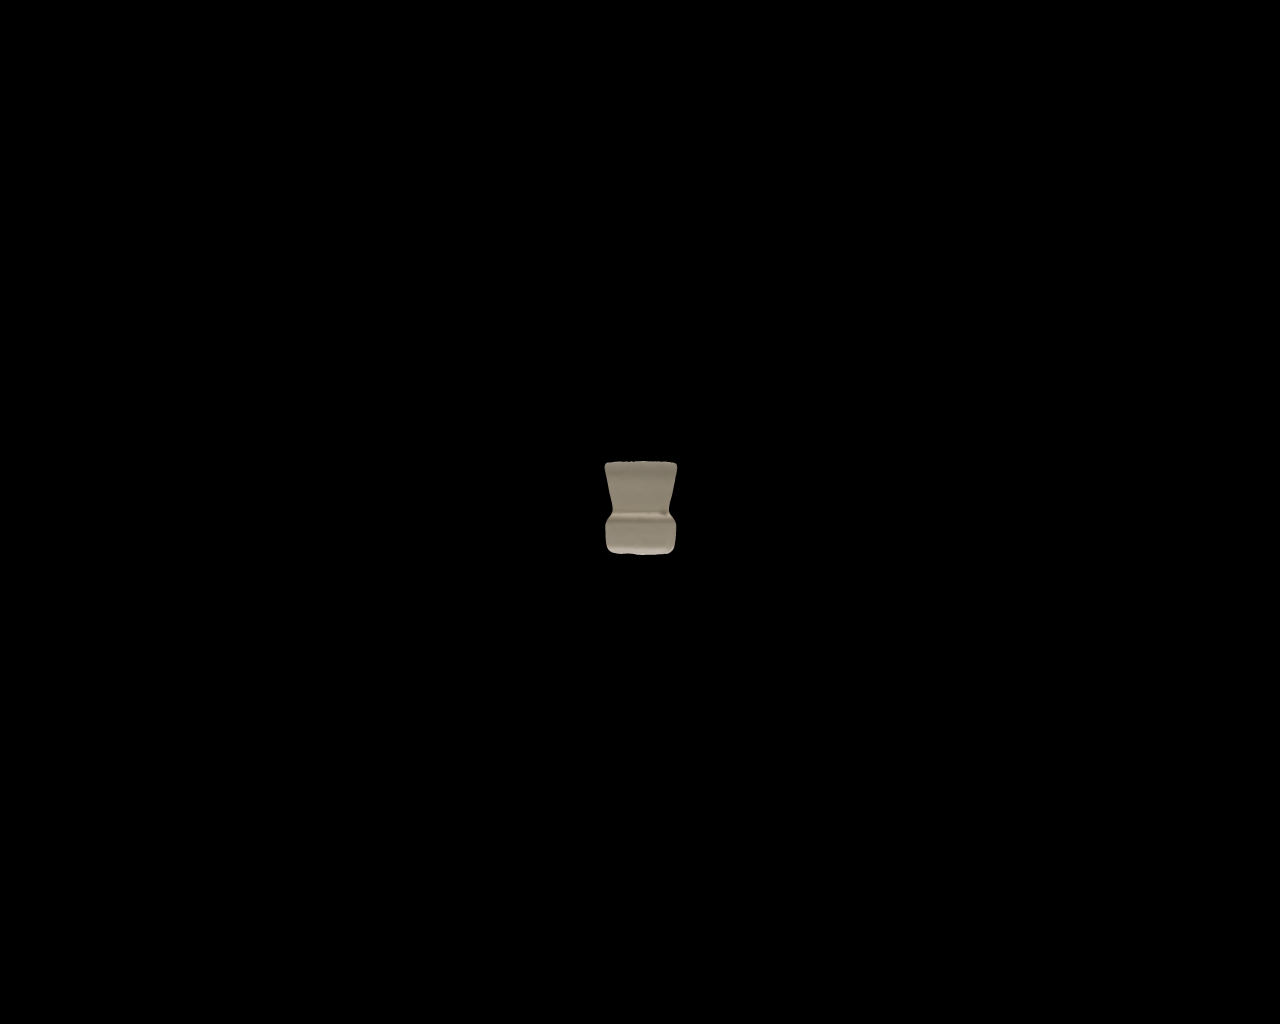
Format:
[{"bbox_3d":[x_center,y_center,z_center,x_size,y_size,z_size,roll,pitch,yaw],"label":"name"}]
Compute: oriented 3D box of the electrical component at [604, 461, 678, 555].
[{"bbox_3d":[0.001,-0.003,0.650,0.045,0.055,0.045,0,0,0],"label":"electrical component"}]
